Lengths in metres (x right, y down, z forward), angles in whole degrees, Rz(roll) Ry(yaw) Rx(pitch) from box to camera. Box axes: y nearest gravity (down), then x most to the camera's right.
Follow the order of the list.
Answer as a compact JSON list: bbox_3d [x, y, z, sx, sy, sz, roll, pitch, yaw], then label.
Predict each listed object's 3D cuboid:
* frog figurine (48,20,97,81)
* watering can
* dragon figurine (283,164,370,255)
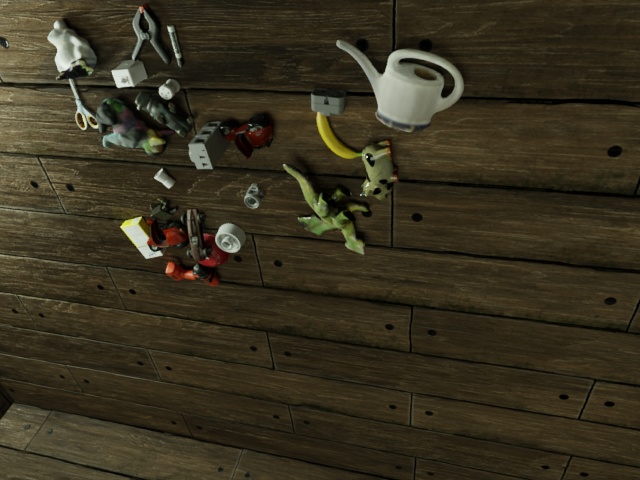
[{"bbox_3d":[-0.758,-0.579,1.568,0.136,0.123,0.160,-25,82,43],"label":"frog figurine"},{"bbox_3d":[0.200,-0.409,1.373,0.348,0.106,0.219,15,133,5],"label":"watering can"},{"bbox_3d":[0.005,-0.087,1.721,0.408,0.125,0.238,35,139,-11],"label":"dragon figurine"}]
